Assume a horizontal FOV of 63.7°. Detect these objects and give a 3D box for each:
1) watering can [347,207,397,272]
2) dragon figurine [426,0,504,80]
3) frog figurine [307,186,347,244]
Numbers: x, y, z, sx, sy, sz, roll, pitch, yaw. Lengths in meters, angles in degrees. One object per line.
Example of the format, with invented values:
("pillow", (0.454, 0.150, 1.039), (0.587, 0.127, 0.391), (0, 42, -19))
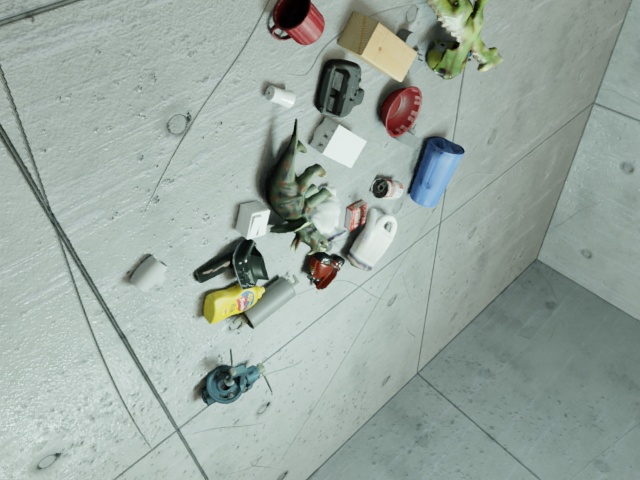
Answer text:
("watering can", (0.172, -0.002, 1.778), (0.224, 0.105, 0.345), (-55, 156, 4))
("dragon figurine", (0.378, -0.576, 1.451), (0.410, 0.123, 0.241), (2, 99, -33))
("frog figurine", (0.005, -0.078, 1.544), (0.138, 0.122, 0.159), (-18, 98, -30))
